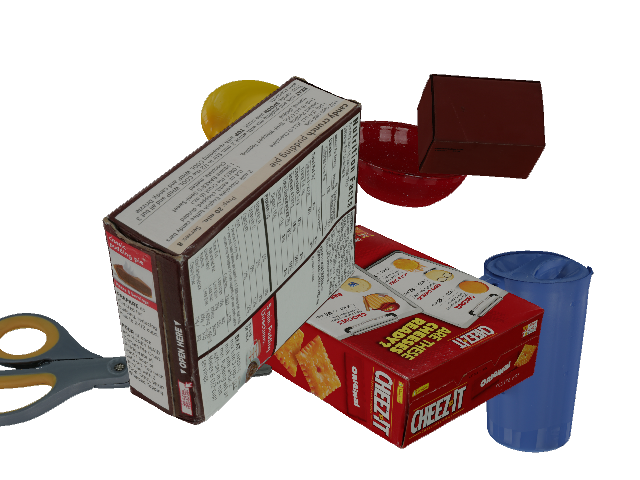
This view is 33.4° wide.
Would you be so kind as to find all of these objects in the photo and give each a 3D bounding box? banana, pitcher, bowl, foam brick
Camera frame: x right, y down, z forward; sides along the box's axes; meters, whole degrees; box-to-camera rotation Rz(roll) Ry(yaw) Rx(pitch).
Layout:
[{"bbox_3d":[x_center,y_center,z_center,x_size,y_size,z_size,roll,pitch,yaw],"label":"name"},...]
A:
[{"bbox_3d":[-0.061,-0.118,0.964,0.070,0.037,0.197,37,22,19],"label":"banana"},{"bbox_3d":[0.261,0.142,1.359,0.149,0.243,0.144,5,17,18],"label":"pitcher"},{"bbox_3d":[0.094,-0.082,1.209,0.162,0.055,0.162,9,26,-4],"label":"bowl"},{"bbox_3d":[0.109,-0.077,0.729,0.078,0.051,0.053,4,-22,-5],"label":"foam brick"}]

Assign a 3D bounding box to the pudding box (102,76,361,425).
[{"bbox_3d":[-0.029,0.003,0.411,0.039,0.090,0.113,23,46,25],"label":"pudding box"}]

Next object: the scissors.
[{"bbox_3d":[-0.139,0.073,0.694,0.201,0.016,0.096,-12,44,-7],"label":"scissors"}]

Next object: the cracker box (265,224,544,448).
[{"bbox_3d":[0.047,0.070,0.878,0.163,0.072,0.214,-20,33,-38],"label":"cracker box"}]
